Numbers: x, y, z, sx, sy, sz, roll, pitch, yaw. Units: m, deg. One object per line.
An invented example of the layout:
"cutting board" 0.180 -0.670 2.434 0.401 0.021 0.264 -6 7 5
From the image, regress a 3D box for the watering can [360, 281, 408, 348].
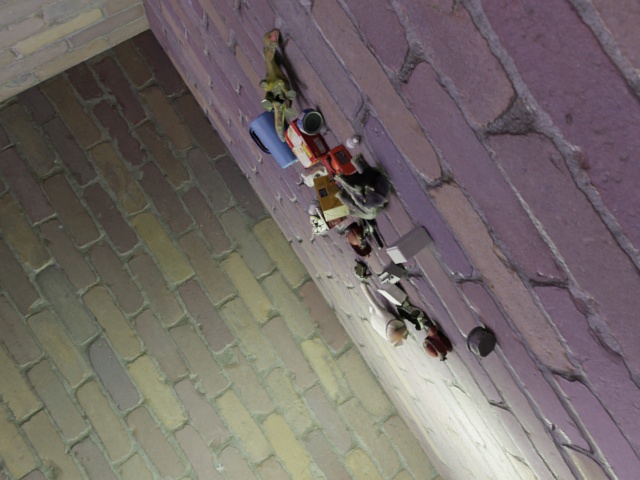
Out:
"watering can" 0.289 0.355 2.359 0.227 0.105 0.341 36 156 57

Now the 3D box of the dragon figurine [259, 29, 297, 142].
"dragon figurine" -0.155 -0.552 1.803 0.402 0.122 0.248 97 166 -62

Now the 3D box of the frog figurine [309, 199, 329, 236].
"frog figurine" 0.007 -0.118 2.354 0.135 0.122 0.163 56 -153 -34
